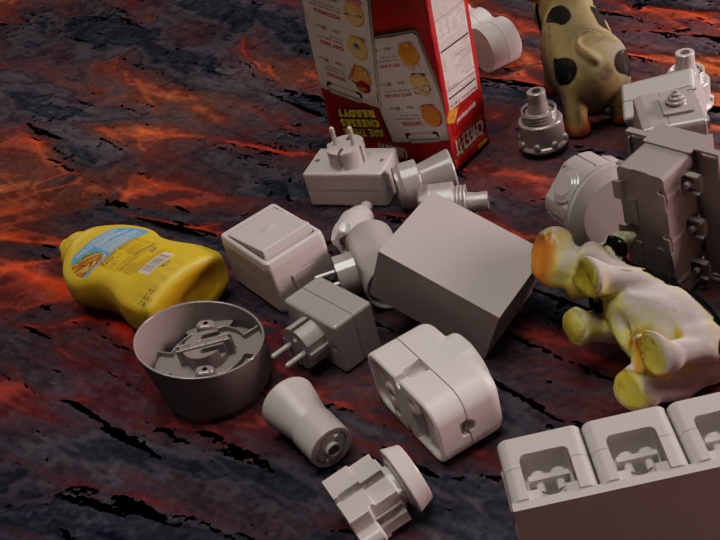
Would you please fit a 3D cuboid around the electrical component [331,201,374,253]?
[{"bbox_3d":[-0.002,-0.042,0.981,0.035,0.035,0.061,0,36,22],"label":"electrical component"}]

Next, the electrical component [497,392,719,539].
[{"bbox_3d":[0.163,0.130,0.628,0.150,0.089,0.061,-13,35,4],"label":"electrical component"}]

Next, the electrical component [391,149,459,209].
[{"bbox_3d":[0.061,-0.084,1.005,0.055,0.045,0.045,-17,35,0],"label":"electrical component"}]

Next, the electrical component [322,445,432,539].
[{"bbox_3d":[0.013,0.147,0.706,0.055,0.048,0.066,-32,37,-9],"label":"electrical component"}]

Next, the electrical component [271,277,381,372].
[{"bbox_3d":[-0.035,0.052,0.853,0.077,0.047,0.066,-35,39,-27],"label":"electrical component"}]

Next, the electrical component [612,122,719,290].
[{"bbox_3d":[0.232,-0.040,0.807,0.063,0.121,0.079,-39,41,-25],"label":"electrical component"}]

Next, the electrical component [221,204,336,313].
[{"bbox_3d":[-0.077,-0.017,0.954,0.062,0.061,0.096,-33,38,-22],"label":"electrical component"}]

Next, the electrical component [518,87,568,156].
[{"bbox_3d":[0.172,-0.144,1.026,0.048,0.062,0.048,-11,35,8],"label":"electrical component"}]

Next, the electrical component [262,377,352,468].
[{"bbox_3d":[-0.036,0.112,0.778,0.044,0.044,0.065,-31,42,-20],"label":"electrical component"}]

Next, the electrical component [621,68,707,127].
[{"bbox_3d":[0.278,-0.133,0.978,0.066,0.047,0.076,-11,64,29],"label":"electrical component"}]

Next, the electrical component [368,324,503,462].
[{"bbox_3d":[0.056,0.083,0.767,0.059,0.053,0.095,-28,36,-16],"label":"electrical component"}]

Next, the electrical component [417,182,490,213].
[{"bbox_3d":[0.084,-0.058,0.961,0.062,0.043,0.043,-7,36,11],"label":"electrical component"}]

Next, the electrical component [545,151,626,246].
[{"bbox_3d":[0.197,-0.055,0.880,0.080,0.080,0.051,-24,30,-11],"label":"electrical component"}]

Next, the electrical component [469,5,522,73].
[{"bbox_3d":[0.114,-0.260,1.219,0.074,0.052,0.138,-27,36,-16],"label":"electrical component"}]

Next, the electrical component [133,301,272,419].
[{"bbox_3d":[-0.121,0.068,0.851,0.099,0.064,0.099,-11,35,8],"label":"electrical component"}]

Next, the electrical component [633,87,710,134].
[{"bbox_3d":[0.261,-0.108,0.911,0.061,0.096,0.061,-9,35,11],"label":"electrical component"}]

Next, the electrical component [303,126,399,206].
[{"bbox_3d":[-0.011,-0.105,1.036,0.083,0.075,0.047,2,39,24],"label":"electrical component"}]

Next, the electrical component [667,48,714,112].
[{"bbox_3d":[0.309,-0.178,1.018,0.048,0.062,0.048,-11,35,8],"label":"electrical component"}]

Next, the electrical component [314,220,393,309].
[{"bbox_3d":[0.000,0.000,0.915,0.079,0.043,0.077,-19,35,-3],"label":"electrical component"}]
